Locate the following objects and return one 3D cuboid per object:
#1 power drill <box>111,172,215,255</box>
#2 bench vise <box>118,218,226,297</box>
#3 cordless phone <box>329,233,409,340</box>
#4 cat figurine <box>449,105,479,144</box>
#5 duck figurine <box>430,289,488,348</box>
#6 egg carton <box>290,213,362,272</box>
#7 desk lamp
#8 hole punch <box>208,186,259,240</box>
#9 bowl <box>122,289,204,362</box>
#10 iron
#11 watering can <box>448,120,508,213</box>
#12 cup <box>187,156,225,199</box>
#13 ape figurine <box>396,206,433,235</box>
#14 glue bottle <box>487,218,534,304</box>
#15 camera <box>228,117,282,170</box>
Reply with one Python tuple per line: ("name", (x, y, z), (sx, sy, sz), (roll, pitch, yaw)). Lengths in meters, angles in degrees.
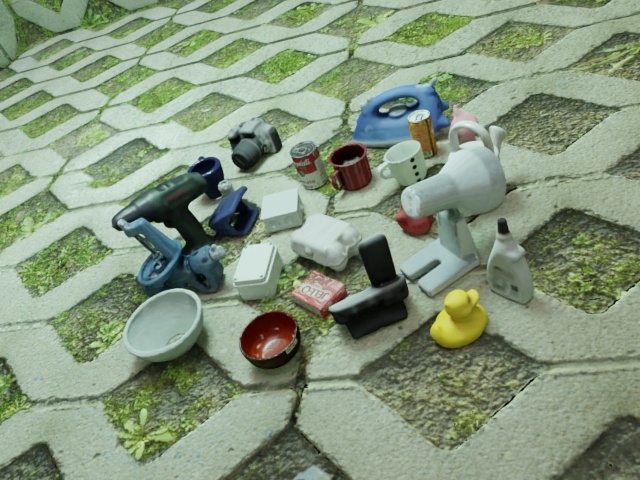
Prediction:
("power drill", (-0.329, -0.037, 1.287), (0.075, 0.209, 0.230), (19, 55, 39))
("bench vise", (-0.310, 0.021, 1.205), (0.207, 0.220, 0.121), (-23, 40, -1))
("cordless phone", (0.074, 0.071, 0.999), (0.147, 0.185, 0.094), (-26, 40, -5))
("cat figurine", (0.326, -0.261, 1.309), (0.067, 0.118, 0.127), (-15, 40, 9))
("duck figurine", (0.226, 0.123, 0.949), (0.105, 0.086, 0.077), (-32, 40, -11))
("egg carton", (0.011, 0.004, 1.194), (0.149, 0.070, 0.107), (19, 55, 39))
("desk lamp", (0.232, -0.040, 1.029), (0.203, 0.214, 0.117), (-34, 41, -13))
("hole punch", (-0.214, -0.066, 1.360), (0.100, 0.091, 0.109), (-3, 43, 22))
("bowl", (-0.297, 0.181, 1.133), (0.167, 0.075, 0.167), (-13, 40, 11))
("iron", (0.186, -0.317, 1.418), (0.257, 0.142, 0.118), (-9, 41, 16))
("watering can", (0.310, -0.160, 1.143), (0.100, 0.194, 0.173), (5, 47, 29))
("cup", (-0.289, -0.162, 1.499), (0.091, 0.095, 0.117), (-25, 40, -4))
("ape figurine", (0.190, -0.060, 1.167), (0.077, 0.092, 0.076), (-14, 40, 10))
("glue bottle", (0.310, 0.030, 0.947), (0.037, 0.173, 0.077), (-41, 43, -21))
("camera", (-0.200, -0.265, 1.568), (0.142, 0.101, 0.137), (7, 48, 31))
